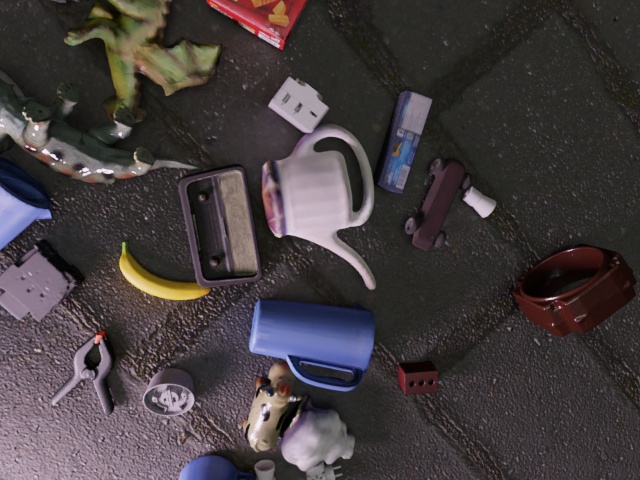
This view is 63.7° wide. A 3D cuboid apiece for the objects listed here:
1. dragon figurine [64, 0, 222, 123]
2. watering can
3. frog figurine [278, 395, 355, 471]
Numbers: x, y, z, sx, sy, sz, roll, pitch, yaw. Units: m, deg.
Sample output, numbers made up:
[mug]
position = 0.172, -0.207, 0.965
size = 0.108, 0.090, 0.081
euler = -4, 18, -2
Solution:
[dragon figurine]
position = -0.289, -0.383, 0.930
size = 0.241, 0.124, 0.407
euler = 36, 101, -19
[watering can]
position = 0.003, -0.052, 1.025
size = 0.224, 0.104, 0.345
euler = -9, 99, -7
[frog figurine]
position = -0.001, 0.424, 1.086
size = 0.159, 0.121, 0.139
euler = 36, 72, -1
